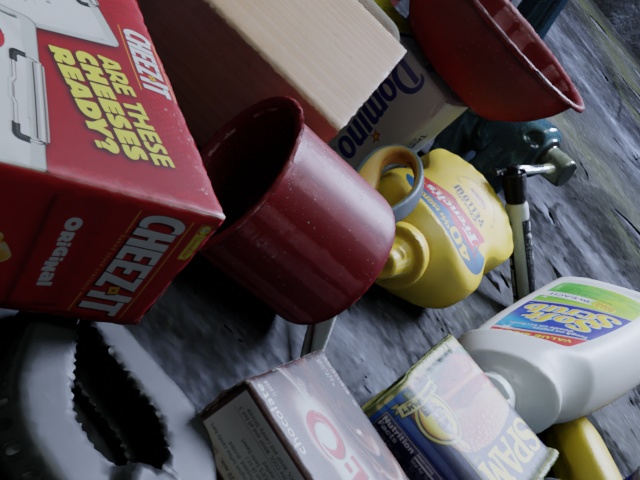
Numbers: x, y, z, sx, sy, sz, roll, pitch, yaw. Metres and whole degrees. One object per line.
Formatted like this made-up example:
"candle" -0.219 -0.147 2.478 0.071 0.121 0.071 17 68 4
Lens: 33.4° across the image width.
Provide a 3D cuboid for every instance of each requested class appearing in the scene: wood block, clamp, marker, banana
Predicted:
"wood block" -0.066 -0.133 0.589 0.206 0.090 0.090 44 49 -8
"clamp" -0.055 0.101 0.365 0.164 0.036 0.210 23 32 -45
"marker" 0.148 0.001 0.791 0.020 0.020 0.121 -66 149 -63
"banana" 0.185 0.175 0.661 0.069 0.037 0.198 25 34 -42

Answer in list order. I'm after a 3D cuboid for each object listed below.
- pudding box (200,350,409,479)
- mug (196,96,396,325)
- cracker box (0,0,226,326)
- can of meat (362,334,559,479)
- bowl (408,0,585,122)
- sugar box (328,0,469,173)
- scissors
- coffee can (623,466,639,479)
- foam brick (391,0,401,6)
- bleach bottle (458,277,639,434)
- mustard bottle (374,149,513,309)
"pudding box" 0.004 0.106 0.444 0.113 0.039 0.090 53 16 10
"mug" -0.023 -0.013 0.542 0.081 0.093 0.117 40 -10 -30
"cracker box" -0.156 -0.063 0.361 0.213 0.072 0.164 14 38 -41
"can of meat" 0.063 0.103 0.533 0.084 0.058 0.101 50 29 8
"bowl" 0.111 -0.135 0.739 0.162 0.055 0.162 41 23 -23
"sugar box" 0.016 -0.134 0.756 0.176 0.093 0.048 56 26 16
"scissors" -0.004 0.001 0.608 0.096 0.016 0.201 17 44 21
"coffee can" 0.102 0.164 0.413 0.102 0.140 0.103 38 27 -23
"foam brick" 0.025 -0.230 0.962 0.078 0.051 0.052 53 26 10
"bleach bottle" 0.153 0.079 0.685 0.103 0.068 0.250 18 15 25
"mustard bottle" 0.070 -0.004 0.703 0.096 0.058 0.191 57 25 3
